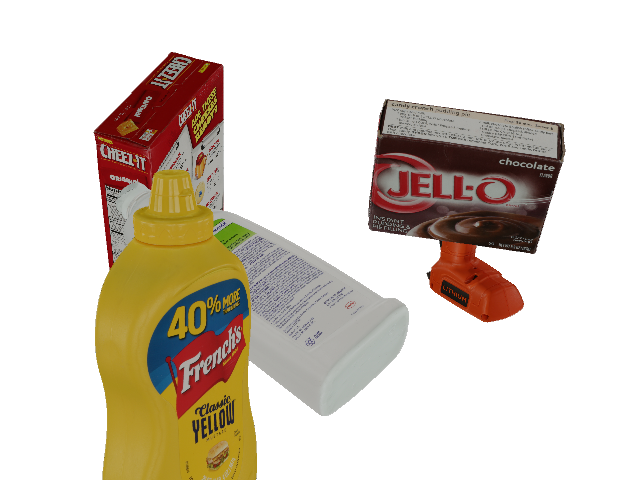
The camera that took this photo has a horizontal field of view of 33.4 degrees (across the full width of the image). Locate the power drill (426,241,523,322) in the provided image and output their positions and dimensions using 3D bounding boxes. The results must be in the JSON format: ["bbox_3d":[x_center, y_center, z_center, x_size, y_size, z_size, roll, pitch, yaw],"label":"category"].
[{"bbox_3d":[0.159,-0.019,1.035,0.057,0.188,0.185,-16,27,-25],"label":"power drill"}]

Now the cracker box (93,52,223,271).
[{"bbox_3d":[-0.166,-0.065,1.132,0.072,0.214,0.164,16,43,14],"label":"cracker box"}]

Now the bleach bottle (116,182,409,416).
[{"bbox_3d":[-0.059,0.025,0.824,0.251,0.068,0.102,35,54,26],"label":"bleach bottle"}]

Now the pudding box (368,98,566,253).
[{"bbox_3d":[0.089,-0.039,0.670,0.113,0.039,0.090,7,-37,4],"label":"pudding box"}]

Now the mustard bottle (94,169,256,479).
[{"bbox_3d":[-0.075,0.058,0.563,0.058,0.192,0.096,11,19,36],"label":"mustard bottle"}]
